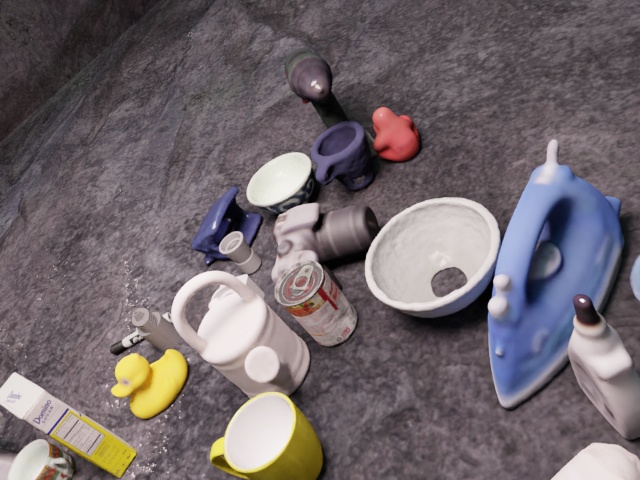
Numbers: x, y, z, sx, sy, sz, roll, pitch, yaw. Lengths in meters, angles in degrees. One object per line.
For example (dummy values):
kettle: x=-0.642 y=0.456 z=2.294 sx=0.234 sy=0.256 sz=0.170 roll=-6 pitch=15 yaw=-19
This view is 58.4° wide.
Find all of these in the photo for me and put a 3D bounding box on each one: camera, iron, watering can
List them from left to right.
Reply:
watering can: x=-0.095 y=0.113 z=0.693 sx=0.172 sy=0.195 sz=0.101 roll=7 pitch=56 yaw=41
camera: x=0.007 y=0.003 z=0.801 sx=0.136 sy=0.101 sz=0.143 roll=-16 pitch=43 yaw=24
iron: x=0.218 y=0.028 z=0.584 sx=0.118 sy=0.142 sz=0.258 roll=7 pitch=56 yaw=41

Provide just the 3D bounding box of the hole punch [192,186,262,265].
hole punch: x=-0.171 y=-0.025 z=0.971 sx=0.100 sy=0.091 sz=0.109 roll=-6 pitch=48 yaw=33

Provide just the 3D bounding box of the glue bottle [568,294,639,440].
glue bottle: x=0.234 y=0.098 z=0.476 sx=0.037 sy=0.174 sz=0.078 roll=-32 pitch=39 yaw=6

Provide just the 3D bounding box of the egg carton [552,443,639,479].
egg carton: x=0.211 y=0.236 z=0.440 sx=0.150 sy=0.070 sz=0.107 roll=-42 pitch=39 yaw=-6

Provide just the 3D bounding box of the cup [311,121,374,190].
cup: x=0.040 y=-0.114 z=0.897 sx=0.091 sy=0.095 sz=0.118 roll=3 pitch=53 yaw=39

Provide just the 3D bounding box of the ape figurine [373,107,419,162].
ape figurine: x=0.113 y=-0.172 z=0.902 sx=0.078 sy=0.092 sz=0.076 roll=-34 pitch=39 yaw=4

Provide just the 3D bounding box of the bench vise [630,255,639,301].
bench vise: x=0.335 y=0.025 z=0.436 sx=0.121 sy=0.220 sz=0.206 roll=-44 pitch=39 yaw=-9

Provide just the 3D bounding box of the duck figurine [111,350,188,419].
duck figurine: x=-0.247 y=0.193 z=0.816 sx=0.105 sy=0.086 sz=0.077 roll=-48 pitch=40 yaw=-13

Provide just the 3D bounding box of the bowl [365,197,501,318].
bowl: x=0.143 y=0.032 z=0.690 sx=0.167 sy=0.075 sz=0.167 roll=-21 pitch=42 yaw=20

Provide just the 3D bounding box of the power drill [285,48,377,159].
power drill: x=0.014 y=-0.215 z=0.926 sx=0.075 sy=0.209 sz=0.229 roll=-33 pitch=39 yaw=5

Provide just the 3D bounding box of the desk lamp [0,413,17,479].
desk lamp: x=-0.508 y=0.303 z=0.800 sx=0.117 sy=0.214 sz=0.203 roll=8 pitch=56 yaw=41
